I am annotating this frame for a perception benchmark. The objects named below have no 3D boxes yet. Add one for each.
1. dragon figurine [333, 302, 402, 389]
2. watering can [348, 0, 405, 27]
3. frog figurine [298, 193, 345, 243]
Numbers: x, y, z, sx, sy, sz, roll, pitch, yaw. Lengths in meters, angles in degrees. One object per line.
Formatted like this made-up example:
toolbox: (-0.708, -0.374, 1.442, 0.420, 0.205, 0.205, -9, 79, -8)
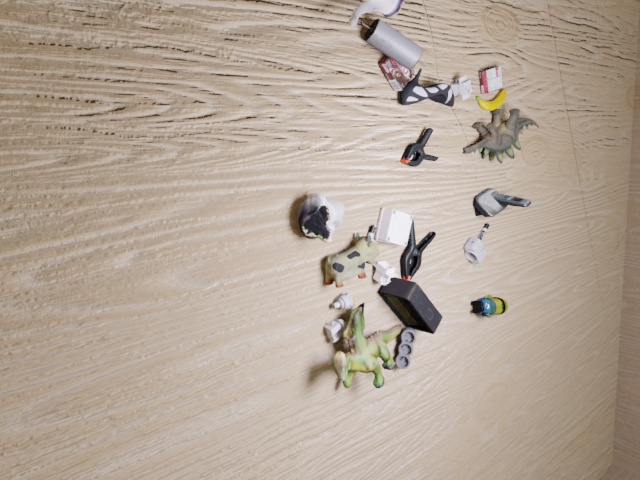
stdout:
dragon figurine: (0.150, 0.308, 1.599, 0.418, 0.122, 0.238, -46, 130, -48)
watering can: (0.149, -0.709, 1.470, 0.223, 0.103, 0.353, 18, 66, -39)
frog figurine: (0.004, -0.074, 1.462, 0.136, 0.122, 0.162, 63, 21, -19)
